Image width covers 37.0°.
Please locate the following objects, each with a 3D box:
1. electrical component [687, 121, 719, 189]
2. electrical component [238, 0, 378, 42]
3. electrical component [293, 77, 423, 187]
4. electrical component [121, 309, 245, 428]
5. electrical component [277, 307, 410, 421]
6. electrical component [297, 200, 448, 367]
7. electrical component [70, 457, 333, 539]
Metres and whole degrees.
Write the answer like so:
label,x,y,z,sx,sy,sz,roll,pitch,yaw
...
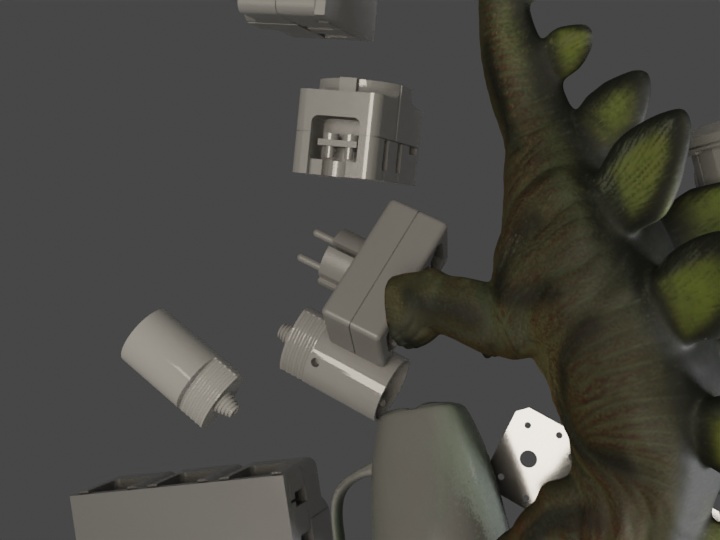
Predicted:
label,x,y,z,sx,sy,sz,roll,pitch,yaw
electrical component,0.214,-0.059,0.565,0.080,0.080,0.051,-15,92,19
electrical component,-0.027,-0.218,0.636,0.062,0.089,0.150,7,94,18
electrical component,0.001,-0.081,0.631,0.050,0.089,0.055,7,94,18
electrical component,-0.111,0.067,0.698,0.081,0.043,0.043,38,103,14
electrical component,-0.015,0.055,0.665,0.081,0.043,0.043,27,100,16
electrical component,0.000,0.000,0.638,0.076,0.047,0.083,26,69,16
electrical component,-0.098,0.174,0.687,0.150,0.062,0.089,-9,89,19
